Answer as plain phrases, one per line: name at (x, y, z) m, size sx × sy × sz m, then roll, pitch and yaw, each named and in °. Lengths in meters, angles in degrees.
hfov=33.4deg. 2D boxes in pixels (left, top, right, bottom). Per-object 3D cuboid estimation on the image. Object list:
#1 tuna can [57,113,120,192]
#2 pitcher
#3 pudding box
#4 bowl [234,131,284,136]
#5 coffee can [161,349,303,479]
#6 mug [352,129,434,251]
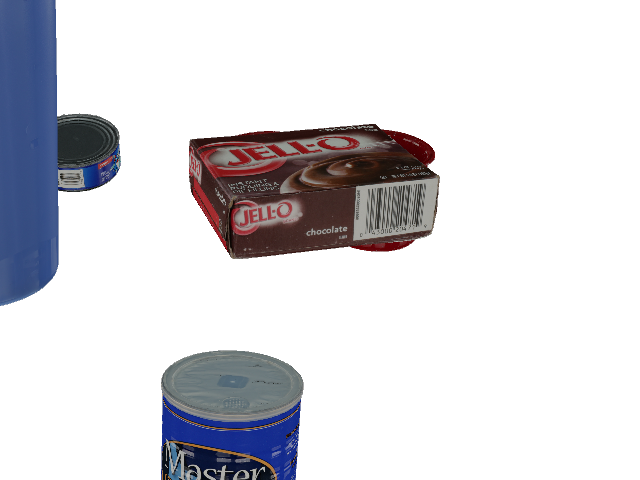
tuna can at (-0.235, -0.084, 1.025) m, size 0.086 × 0.034 × 0.086 m, roll 2°, pitch 41°, yaw -2°
pitcher at (-0.235, -0.079, 0.669) m, size 0.149 × 0.243 × 0.145 m, roll -3°, pitch 26°, yaw -12°
pudding box at (-0.006, -0.029, 0.566) m, size 0.113 × 0.039 × 0.090 m, roll -5°, pitch 26°, yaw -19°
bowl at (-0.071, -0.074, 1.314) m, size 0.162 × 0.055 × 0.162 m, roll -2°, pitch 34°, yaw 1°
coffee can at (-0.068, 0.166, 0.791) m, size 0.103 × 0.140 × 0.103 m, roll 3°, pitch 19°, yaw -1°
mug at (0.037, -0.045, 0.927) m, size 0.117 × 0.081 × 0.093 m, roll 14°, pitch 28°, yaw 18°
